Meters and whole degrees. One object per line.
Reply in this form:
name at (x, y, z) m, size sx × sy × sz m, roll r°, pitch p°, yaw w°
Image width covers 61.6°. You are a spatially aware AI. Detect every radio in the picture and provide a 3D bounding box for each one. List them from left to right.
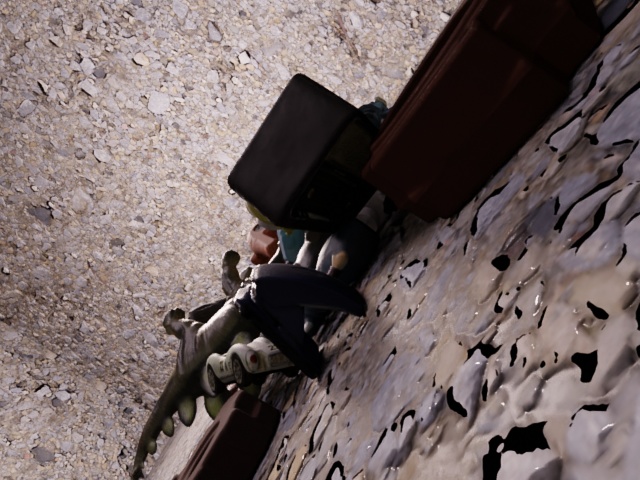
radio at (0.005, -0.077, 0.578) m, size 0.131 × 0.073 × 0.229 m, roll -54°, pitch -17°, yaw 10°

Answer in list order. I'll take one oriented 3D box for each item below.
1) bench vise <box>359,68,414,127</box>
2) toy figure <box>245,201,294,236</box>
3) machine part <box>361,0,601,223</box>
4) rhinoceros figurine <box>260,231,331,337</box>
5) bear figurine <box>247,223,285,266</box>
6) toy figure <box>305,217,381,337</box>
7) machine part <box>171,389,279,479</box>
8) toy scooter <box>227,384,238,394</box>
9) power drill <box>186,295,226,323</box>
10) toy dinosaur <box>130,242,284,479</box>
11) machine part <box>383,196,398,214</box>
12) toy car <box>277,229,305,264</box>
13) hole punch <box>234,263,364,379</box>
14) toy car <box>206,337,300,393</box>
bench vise at (0.130, -0.228, 1.046) m, size 0.241 × 0.128 × 0.224 m, roll -23°, pitch 19°, yaw 46°
toy figure at (-0.027, -0.081, 0.735) m, size 0.180 × 0.082 × 0.089 m, roll -32°, pitch -39°, yaw -33°
machine part at (0.126, -0.130, 0.455) m, size 0.201 × 0.087 × 0.201 m, roll -52°, pitch 6°, yaw 40°
rhinoceros figurine at (-0.024, 0.062, 0.725) m, size 0.190 × 0.073 × 0.112 m, roll -64°, pitch 12°, yaw -1°
bear figurine at (-0.071, 0.051, 1.129) m, size 0.132 × 0.195 × 0.120 m, roll 5°, pitch 39°, yaw 47°
toy figure at (0.014, 0.047, 0.642) m, size 0.058 × 0.064 × 0.154 m, roll 42°, pitch 101°, yaw 41°
machine part at (-0.113, 0.246, 0.583) m, size 0.179 × 0.056 × 0.179 m, roll -55°, pitch 4°, yaw 6°
toy scooter at (-0.175, 0.220, 0.979) m, size 0.184 × 0.135 × 0.075 m, roll -55°, pitch 2°, yaw 11°
power drill at (-0.169, 0.174, 1.072) m, size 0.232 × 0.086 × 0.207 m, roll -15°, pitch -42°, yaw -34°
toy dinosaur at (-0.172, 0.180, 0.854) m, size 0.471 × 0.105 × 0.199 m, roll -54°, pitch 42°, yaw 1°
machine part at (0.117, -0.094, 0.635) m, size 0.138 × 0.039 × 0.084 m, roll -58°, pitch -5°, yaw 17°
toy car at (-0.002, -0.002, 0.817) m, size 0.103 × 0.161 × 0.109 m, roll -5°, pitch 17°, yaw 25°
hole punch at (-0.020, 0.062, 0.550) m, size 0.092 × 0.116 × 0.142 m, roll -49°, pitch 5°, yaw 5°
toy car at (-0.088, 0.153, 0.667) m, size 0.202 × 0.073 × 0.056 m, roll -36°, pitch 62°, yaw 58°
